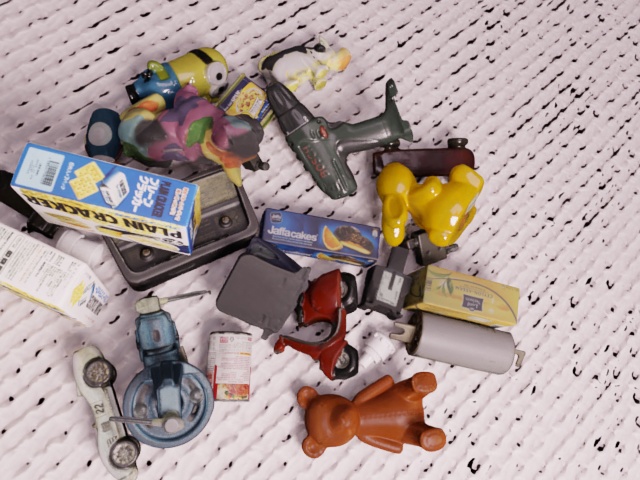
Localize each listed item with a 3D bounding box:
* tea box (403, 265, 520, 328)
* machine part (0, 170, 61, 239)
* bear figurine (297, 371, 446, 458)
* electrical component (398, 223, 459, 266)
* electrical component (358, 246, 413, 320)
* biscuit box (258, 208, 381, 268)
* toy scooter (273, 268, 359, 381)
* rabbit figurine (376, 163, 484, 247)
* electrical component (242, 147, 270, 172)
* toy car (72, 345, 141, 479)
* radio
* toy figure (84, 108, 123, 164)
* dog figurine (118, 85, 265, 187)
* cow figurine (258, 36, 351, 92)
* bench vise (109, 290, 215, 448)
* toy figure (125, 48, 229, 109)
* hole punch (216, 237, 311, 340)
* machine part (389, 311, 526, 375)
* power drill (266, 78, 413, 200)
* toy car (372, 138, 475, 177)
[{"bbox_3d":[0.239,0.100,0.918,0.170,0.098,0.068,16,73,-10],"label":"tea box"},{"bbox_3d":[-0.458,-0.063,0.833,0.139,0.039,0.084,32,75,-4],"label":"machine part"},{"bbox_3d":[0.071,0.266,0.818,0.196,0.132,0.120,3,71,-19],"label":"bear figurine"},{"bbox_3d":[0.193,0.001,0.965,0.102,0.045,0.078,-24,110,-16],"label":"electrical component"},{"bbox_3d":[0.116,0.071,0.923,0.075,0.048,0.119,17,71,-9],"label":"electrical component"},{"bbox_3d":[-0.002,-0.003,0.909,0.203,0.059,0.063,9,73,-10],"label":"biscuit box"},{"bbox_3d":[-0.006,0.133,0.863,0.135,0.075,0.184,-3,64,10],"label":"toy scooter"},{"bbox_3d":[0.165,-0.061,0.909,0.173,0.121,0.162,35,72,20],"label":"rabbit figurine"},{"bbox_3d":[-0.124,-0.145,0.919,0.021,0.094,0.063,-44,126,-22],"label":"electrical component"},{"bbox_3d":[-0.302,0.247,0.762,0.056,0.073,0.201,-18,79,-20],"label":"toy car"},{"bbox_3d":[-0.220,-0.019,0.855,0.230,0.073,0.131,-24,80,-16],"label":"radio"},{"bbox_3d":[-0.351,-0.134,0.869,0.064,0.057,0.154,-9,75,24],"label":"toy figure"},{"bbox_3d":[-0.194,-0.150,0.823,0.191,0.108,0.219,-26,41,-20],"label":"dog figurine"},{"bbox_3d":[-0.027,-0.325,0.994,0.167,0.068,0.098,-33,78,-20],"label":"cow figurine"},{"bbox_3d":[-0.207,0.187,0.725,0.129,0.241,0.223,1,90,-17],"label":"bench vise"},{"bbox_3d":[-0.242,-0.274,0.920,0.180,0.082,0.089,-24,83,-16],"label":"toy figure"},{"bbox_3d":[-0.088,0.069,0.837,0.116,0.092,0.142,28,105,-10],"label":"hole punch"},{"bbox_3d":[0.235,0.173,0.906,0.243,0.079,0.079,14,72,-8],"label":"machine part"},{"bbox_3d":[0.042,-0.198,0.916,0.207,0.086,0.231,-25,101,2],"label":"power drill"},{"bbox_3d":[0.192,-0.143,0.998,0.202,0.053,0.089,-5,95,-12],"label":"toy car"}]
